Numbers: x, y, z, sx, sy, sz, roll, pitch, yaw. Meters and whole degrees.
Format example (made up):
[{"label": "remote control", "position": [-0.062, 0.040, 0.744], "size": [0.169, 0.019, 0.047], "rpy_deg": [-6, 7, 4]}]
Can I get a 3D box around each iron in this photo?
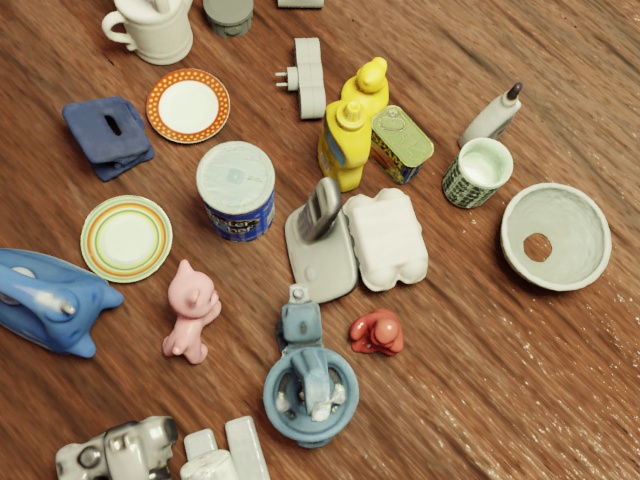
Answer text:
[{"label": "iron", "position": [-0.404, 0.059, 0.753], "size": [0.258, 0.141, 0.119], "rpy_deg": [23, 73, 2]}]

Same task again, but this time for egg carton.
[{"label": "egg carton", "position": [0.098, -0.002, 0.851], "size": [0.107, 0.069, 0.150], "rpy_deg": [-14, 76, -9]}]

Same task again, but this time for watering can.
[{"label": "watering can", "position": [-0.250, -0.365, 0.859], "size": [0.101, 0.194, 0.173], "rpy_deg": [29, 74, 4]}]

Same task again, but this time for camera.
[{"label": "camera", "position": [-0.243, 0.304, 0.718], "size": [0.143, 0.101, 0.137], "rpy_deg": [-19, 76, -10]}]

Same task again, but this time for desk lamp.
[{"label": "desk lamp", "position": [-0.107, 0.321, 0.666], "size": [0.118, 0.213, 0.203], "rpy_deg": [-17, 76, -9]}]

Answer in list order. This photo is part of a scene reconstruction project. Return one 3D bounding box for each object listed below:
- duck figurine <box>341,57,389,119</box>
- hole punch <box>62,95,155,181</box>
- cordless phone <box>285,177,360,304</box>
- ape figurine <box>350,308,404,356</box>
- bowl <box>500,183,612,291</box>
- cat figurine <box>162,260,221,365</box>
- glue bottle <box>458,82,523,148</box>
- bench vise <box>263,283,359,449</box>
[{"label": "duck figurine", "position": [0.075, -0.242, 0.909], "size": [0.077, 0.086, 0.105], "rpy_deg": [28, 74, 4]}, {"label": "hole punch", "position": [-0.311, -0.161, 0.850], "size": [0.101, 0.091, 0.108], "rpy_deg": [-31, 79, -12]}, {"label": "cordless phone", "position": [0.007, 0.003, 0.781], "size": [0.094, 0.185, 0.147], "rpy_deg": [-14, 76, -8]}, {"label": "ape figurine", "position": [0.085, 0.129, 0.800], "size": [0.078, 0.092, 0.076], "rpy_deg": [39, 75, 7]}, {"label": "bowl", "position": [0.344, 0.002, 0.868], "size": [0.167, 0.074, 0.167], "rpy_deg": [1, 74, -4]}, {"label": "cat figurine", "position": [-0.176, 0.097, 0.774], "size": [0.067, 0.117, 0.128], "rpy_deg": [13, 73, -1]}, {"label": "glue bottle", "position": [0.267, -0.188, 0.865], "size": [0.078, 0.173, 0.037], "rpy_deg": [-33, 79, -13]}, {"label": "bench vise", "position": [-0.025, 0.159, 0.716], "size": [0.121, 0.219, 0.207], "rpy_deg": [-24, 77, -11]}]
